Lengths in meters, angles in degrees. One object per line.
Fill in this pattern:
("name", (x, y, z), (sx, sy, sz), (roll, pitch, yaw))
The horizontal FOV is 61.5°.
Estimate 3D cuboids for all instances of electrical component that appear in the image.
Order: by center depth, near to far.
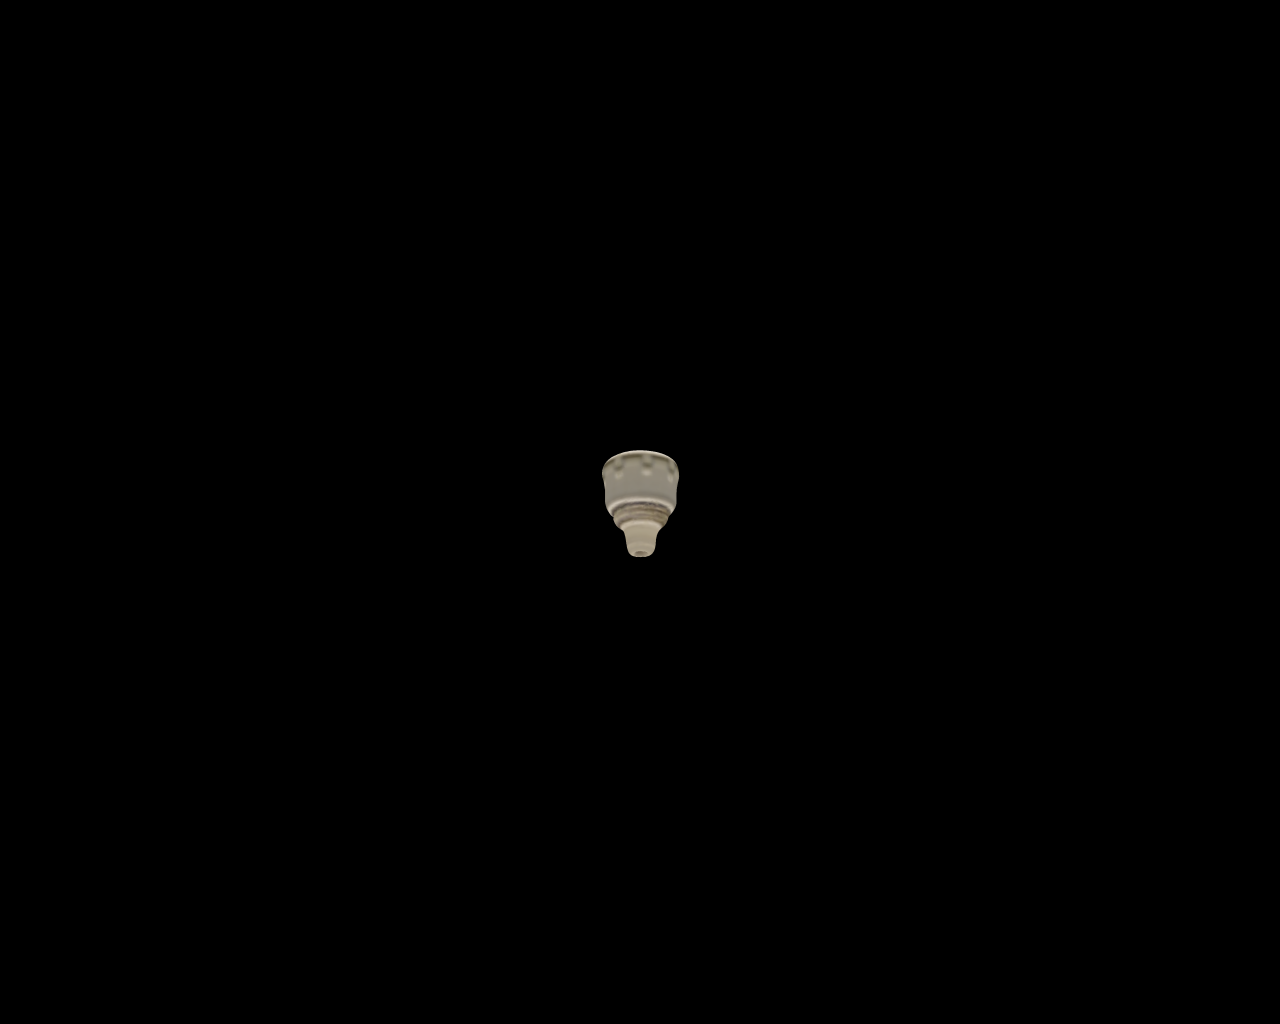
("electrical component", (0.001, -0.003, 0.650), (0.048, 0.062, 0.048), (0, -21, 0))
